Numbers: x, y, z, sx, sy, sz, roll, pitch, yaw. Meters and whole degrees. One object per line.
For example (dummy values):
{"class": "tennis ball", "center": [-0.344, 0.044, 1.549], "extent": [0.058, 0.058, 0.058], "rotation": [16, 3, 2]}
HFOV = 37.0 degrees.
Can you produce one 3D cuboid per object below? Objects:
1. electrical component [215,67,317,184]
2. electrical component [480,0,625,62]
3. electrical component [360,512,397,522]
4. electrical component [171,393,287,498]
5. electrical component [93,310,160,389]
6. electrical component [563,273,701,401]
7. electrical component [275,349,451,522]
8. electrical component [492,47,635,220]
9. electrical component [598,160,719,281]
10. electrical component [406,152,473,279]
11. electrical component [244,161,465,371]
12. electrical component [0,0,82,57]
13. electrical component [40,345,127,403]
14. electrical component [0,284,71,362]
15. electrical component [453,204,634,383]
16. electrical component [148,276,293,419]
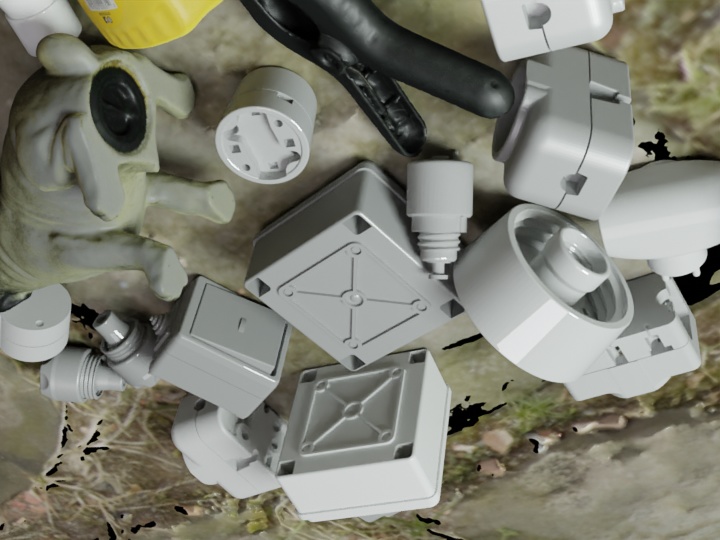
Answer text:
{"class": "electrical component", "center": [-0.053, -0.087, 0.636], "extent": [0.055, 0.047, 0.055], "rotation": [5, 134, 5]}
{"class": "electrical component", "center": [0.092, -0.149, 0.517], "extent": [0.059, 0.095, 0.053], "rotation": [-10, 131, 19]}
{"class": "electrical component", "center": [0.015, 0.161, 0.855], "extent": [0.078, 0.058, 0.057], "rotation": [34, 133, -21]}
{"class": "electrical component", "center": [-0.101, 0.135, 0.853], "extent": [0.059, 0.053, 0.095], "rotation": [-22, 126, 28]}
{"class": "electrical component", "center": [-0.171, 0.056, 0.796], "extent": [0.043, 0.043, 0.062], "rotation": [-22, 125, 27]}
{"class": "electrical component", "center": [0.176, 0.048, 0.721], "extent": [0.089, 0.050, 0.055], "rotation": [-20, 127, 26]}
{"class": "electrical component", "center": [0.005, 0.120, 0.781], "extent": [0.109, 0.108, 0.056], "rotation": [-12, 128, 21]}
{"class": "electrical component", "center": [0.108, -0.078, 0.581], "extent": [0.059, 0.095, 0.053], "rotation": [16, 134, -5]}
{"class": "electrical component", "center": [0.190, -0.023, 0.655], "extent": [0.077, 0.044, 0.079], "rotation": [-10, 131, 19]}
{"class": "electrical component", "center": [0.048, -0.034, 0.652], "extent": [0.040, 0.040, 0.078], "rotation": [1, 91, 9]}
{"class": "electrical component", "center": [0.000, 0.000, 0.703], "extent": [0.109, 0.056, 0.109], "rotation": [-31, 121, 33]}
{"class": "electrical component", "center": [-0.185, -0.153, 0.601], "extent": [0.044, 0.044, 0.065], "rotation": [-7, 136, 17]}
{"class": "electrical component", "center": [-0.212, 0.081, 0.828], "extent": [0.062, 0.043, 0.043], "rotation": [6, 134, 3]}
{"class": "electrical component", "center": [-0.275, 0.013, 0.767], "extent": [0.138, 0.052, 0.073], "rotation": [16, 134, -5]}
{"class": "electrical component", "center": [0.118, 0.008, 0.658], "extent": [0.108, 0.108, 0.060], "rotation": [29, 125, -17]}
{"class": "electrical component", "center": [-0.102, 0.050, 0.766], "extent": [0.096, 0.061, 0.061], "rotation": [28, 132, -17]}
